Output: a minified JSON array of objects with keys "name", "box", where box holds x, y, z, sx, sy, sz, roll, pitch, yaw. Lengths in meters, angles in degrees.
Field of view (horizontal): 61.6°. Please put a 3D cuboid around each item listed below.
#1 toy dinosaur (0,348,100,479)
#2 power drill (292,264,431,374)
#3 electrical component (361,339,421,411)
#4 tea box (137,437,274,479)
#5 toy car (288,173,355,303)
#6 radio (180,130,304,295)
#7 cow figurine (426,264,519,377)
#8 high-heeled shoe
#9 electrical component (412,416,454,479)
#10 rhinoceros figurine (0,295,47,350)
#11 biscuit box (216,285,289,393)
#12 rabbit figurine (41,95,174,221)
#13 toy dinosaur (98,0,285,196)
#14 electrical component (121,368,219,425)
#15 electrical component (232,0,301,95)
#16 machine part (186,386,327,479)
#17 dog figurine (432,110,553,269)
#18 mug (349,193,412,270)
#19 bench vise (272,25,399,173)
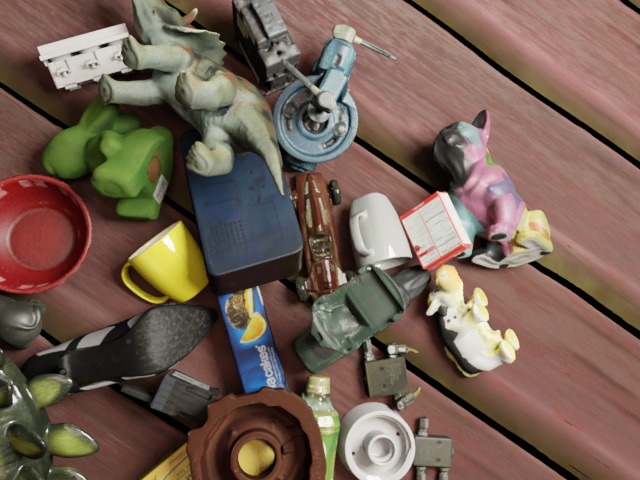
[{"name":"toy dinosaur","box":[-0.369,0.259,0.631,0.199,0.105,0.470,2,113,17]},{"name":"power drill","box":[0.061,0.088,0.708,0.232,0.207,0.086,-34,83,-4]},{"name":"electrical component","box":[0.102,0.193,0.777,0.078,0.045,0.102,-1,81,-9]},{"name":"tea box","box":[-0.151,0.304,0.715,0.169,0.068,0.098,-40,88,-12]},{"name":"toy car","box":[-0.002,-0.002,0.791,0.089,0.053,0.202,-7,84,-6]},{"name":"radio","box":[-0.109,-0.050,0.739,0.131,0.073,0.230,-13,65,-11]},{"name":"cow figurine","box":[0.205,0.119,0.787,0.098,0.068,0.167,-38,90,31]},{"name":"high-heeled shoe","box":[-0.271,0.149,0.736,0.249,0.145,0.086,-14,87,-37]},{"name":"electrical component","box":[0.163,0.305,0.780,0.063,0.021,0.094,5,80,-7]},{"name":"rhinoceros figurine","box":[-0.454,0.091,0.685,0.190,0.112,0.073,20,82,-13]},{"name":"biscuit box","box":[-0.095,0.140,0.750,0.059,0.063,0.202,-17,84,-9]},{"name":"rabbit figurine","box":[-0.299,-0.122,0.738,0.170,0.121,0.159,11,76,9]},{"name":"toy dinosaur","box":[-0.141,-0.185,0.702,0.405,0.131,0.192,43,39,17]},{"name":"electrical component","box":[-0.199,0.203,0.722,0.119,0.075,0.047,25,80,-1]},{"name":"electrical component","box":[-0.079,-0.290,0.781,0.058,0.134,0.115,-28,88,-10]},{"name":"machine part","box":[-0.078,0.268,0.666,0.179,0.056,0.179,1,80,-7]},{"name":"dog figurine","box":[0.250,-0.080,0.807,0.191,0.108,0.219,13,62,-33]},{"name":"mug","box":[0.074,-0.014,0.781,0.109,0.081,0.107,8,64,-49]},{"name":"bench vise","box":[0.011,-0.199,0.737,0.129,0.241,0.223,32,95,-6]}]
